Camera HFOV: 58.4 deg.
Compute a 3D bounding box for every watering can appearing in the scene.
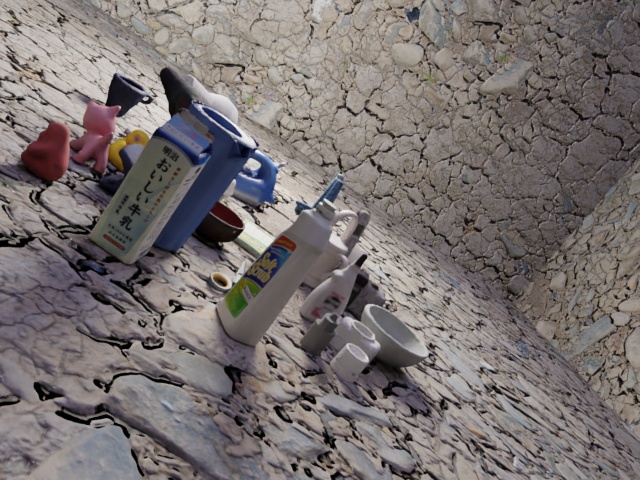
[{"bbox_3d":[0.011,0.004,1.331,0.172,0.194,0.101,41,13,15],"label":"watering can"}]

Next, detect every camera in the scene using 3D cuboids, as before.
[{"bbox_3d":[0.088,0.105,1.394,0.143,0.100,0.136,35,13,-12],"label":"camera"}]

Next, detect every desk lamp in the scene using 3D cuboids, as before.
[{"bbox_3d":[-0.329,-0.290,1.410,0.117,0.213,0.204,45,15,30],"label":"desk lamp"}]

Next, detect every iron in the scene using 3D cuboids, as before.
[{"bbox_3d":[-0.214,-0.198,1.558,0.259,0.141,0.118,25,17,-43],"label":"iron"}]

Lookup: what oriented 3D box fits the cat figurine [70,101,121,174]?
[{"bbox_3d":[-0.420,-0.208,1.092,0.067,0.117,0.127,26,17,-42],"label":"cat figurine"}]

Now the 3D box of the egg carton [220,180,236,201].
[{"bbox_3d":[-0.271,-0.143,1.376,0.107,0.069,0.151,40,13,12],"label":"egg carton"}]

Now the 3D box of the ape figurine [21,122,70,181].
[{"bbox_3d":[-0.429,-0.147,0.912,0.076,0.092,0.078,41,13,16],"label":"ape figurine"}]

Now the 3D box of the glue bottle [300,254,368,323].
[{"bbox_3d":[0.038,0.094,1.133,0.078,0.173,0.037,30,15,-31],"label":"glue bottle"}]

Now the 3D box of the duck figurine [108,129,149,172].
[{"bbox_3d":[-0.390,-0.192,1.191,0.078,0.086,0.104,24,18,-46],"label":"duck figurine"}]

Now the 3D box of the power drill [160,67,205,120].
[{"bbox_3d":[-0.326,-0.242,1.259,0.229,0.208,0.076,42,14,22],"label":"power drill"}]

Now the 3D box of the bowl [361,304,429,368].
[{"bbox_3d":[0.143,0.216,1.212,0.168,0.074,0.167,35,13,-9],"label":"bowl"}]

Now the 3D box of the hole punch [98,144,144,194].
[{"bbox_3d":[-0.334,-0.117,1.065,0.101,0.091,0.108,36,13,-6],"label":"hole punch"}]

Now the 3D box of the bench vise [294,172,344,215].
[{"bbox_3d":[0.005,-0.068,1.511,0.122,0.219,0.207,31,14,-27],"label":"bench vise"}]

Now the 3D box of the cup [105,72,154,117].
[{"bbox_3d":[-0.498,-0.362,1.478,0.118,0.095,0.091,24,18,-45],"label":"cup"}]

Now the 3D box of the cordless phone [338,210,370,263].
[{"bbox_3d":[0.096,0.011,1.556,0.094,0.185,0.148,45,15,32],"label":"cordless phone"}]
